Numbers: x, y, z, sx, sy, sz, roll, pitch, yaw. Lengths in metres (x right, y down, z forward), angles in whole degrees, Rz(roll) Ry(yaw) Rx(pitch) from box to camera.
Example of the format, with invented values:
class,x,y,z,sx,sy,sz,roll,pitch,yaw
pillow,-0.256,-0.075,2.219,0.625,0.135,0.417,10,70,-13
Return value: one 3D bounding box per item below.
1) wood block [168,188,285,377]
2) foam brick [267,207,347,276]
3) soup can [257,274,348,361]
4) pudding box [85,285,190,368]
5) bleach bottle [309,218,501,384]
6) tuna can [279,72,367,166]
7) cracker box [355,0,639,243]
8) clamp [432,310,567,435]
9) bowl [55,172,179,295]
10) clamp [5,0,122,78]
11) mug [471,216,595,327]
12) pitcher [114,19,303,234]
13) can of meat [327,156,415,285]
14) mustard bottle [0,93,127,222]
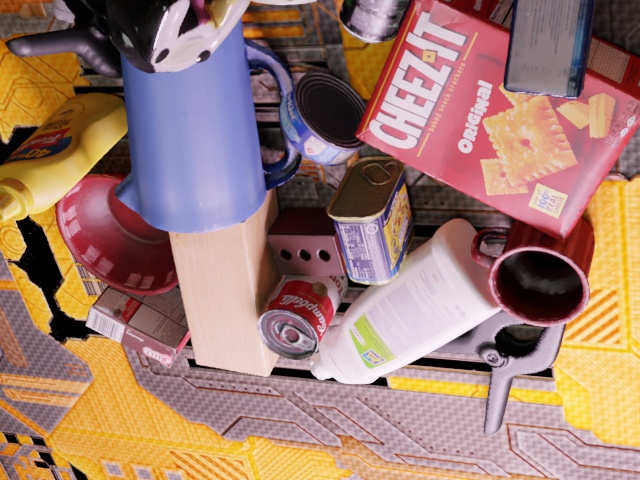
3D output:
class,x,y,z,sx,sy,sz,roll,pitch,yaw
wood block,-0.092,0.036,1.146,0.091,0.090,0.206,8,128,19
foam brick,-0.007,0.001,1.104,0.078,0.051,0.053,0,125,25
soup can,-0.016,0.069,1.127,0.068,0.102,0.068,13,130,16
pudding box,-0.199,0.085,1.234,0.113,0.090,0.039,28,131,3
bleach bottle,0.074,0.079,1.104,0.251,0.068,0.102,-35,88,39
tuna can,0.005,-0.111,0.987,0.086,0.086,0.034,40,134,-8
cracker box,0.157,-0.116,0.922,0.214,0.072,0.164,27,132,4
clamp,0.174,0.109,1.115,0.164,0.036,0.210,36,134,-3
bowl,-0.209,-0.018,1.181,0.162,0.055,0.162,13,130,16
clamp,-0.220,-0.193,0.998,0.039,0.120,0.171,-5,152,43
mug,0.200,0.017,0.999,0.117,0.081,0.093,14,130,14
pitcher,-0.113,-0.139,1.004,0.145,0.149,0.243,20,130,30
can of meat,0.053,-0.019,1.028,0.058,0.102,0.084,1,128,23
mustard bottle,-0.271,-0.078,1.070,0.096,0.191,0.058,-5,123,28
